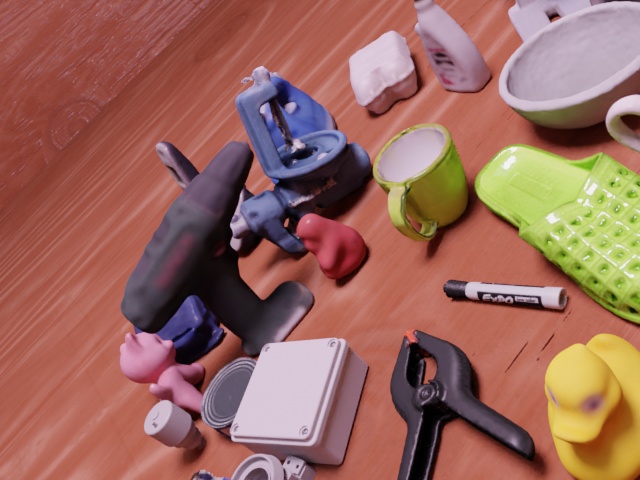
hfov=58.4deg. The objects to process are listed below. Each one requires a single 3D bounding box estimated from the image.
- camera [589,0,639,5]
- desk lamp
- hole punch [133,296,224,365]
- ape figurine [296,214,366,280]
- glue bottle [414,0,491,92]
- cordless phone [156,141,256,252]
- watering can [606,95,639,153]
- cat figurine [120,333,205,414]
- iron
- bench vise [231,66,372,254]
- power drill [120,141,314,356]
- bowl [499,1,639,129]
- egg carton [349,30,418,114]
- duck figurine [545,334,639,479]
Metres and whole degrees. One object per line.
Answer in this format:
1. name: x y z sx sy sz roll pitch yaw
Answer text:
1. camera: 0.398 -0.332 0.658 0.142 0.101 0.137 11 60 51
2. desk lamp: 0.271 -0.400 0.764 0.117 0.214 0.203 -26 36 23
3. hole punch: -0.198 0.111 0.780 0.108 0.091 0.101 -35 34 10
4. ape figurine: 0.006 0.002 0.690 0.076 0.092 0.078 -25 37 25
5. glue bottle: 0.162 -0.276 0.771 0.037 0.174 0.077 -51 34 -13
6. cordless phone: -0.173 -0.072 0.876 0.147 0.186 0.094 15 63 52
7. watering can: 0.302 -0.109 0.415 0.172 0.195 0.101 -22 38 29
8. cat figurine: -0.198 0.161 0.697 0.067 0.118 0.127 -45 33 -4
9. iron: -0.057 -0.212 0.957 0.118 0.142 0.258 -29 35 20
10. bench vise: -0.049 -0.097 0.744 0.121 0.220 0.208 8 57 50
11. power drill: -0.105 0.031 0.666 0.230 0.209 0.075 -49 34 -11
12. bowl: 0.285 -0.174 0.618 0.167 0.075 0.167 -27 36 22
13. egg carton: 0.102 -0.273 0.928 0.107 0.070 0.150 -28 35 21
14. duck figurine: 0.186 0.104 0.392 0.077 0.086 0.105 -2 50 45
